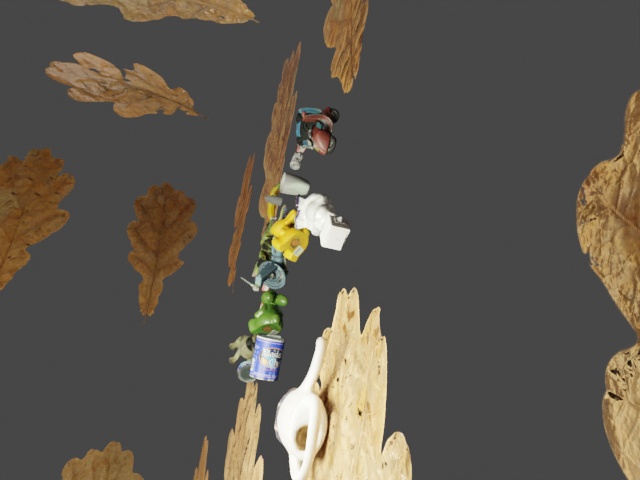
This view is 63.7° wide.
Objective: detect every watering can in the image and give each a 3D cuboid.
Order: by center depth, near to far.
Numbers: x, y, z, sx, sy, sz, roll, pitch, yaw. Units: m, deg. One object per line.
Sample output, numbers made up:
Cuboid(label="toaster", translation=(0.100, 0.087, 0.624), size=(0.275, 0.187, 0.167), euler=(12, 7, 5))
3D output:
Cuboid(label="watering can", translation=(-0.037, 0.423, 1.315), size=(0.222, 0.104, 0.352), euler=(149, 132, -69))

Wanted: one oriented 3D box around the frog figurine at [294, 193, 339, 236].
Cuboid(label="frog figurine", translation=(0.005, -0.082, 1.639), size=(0.159, 0.121, 0.139), euler=(4, 69, 37))

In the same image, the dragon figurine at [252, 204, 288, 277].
Cuboid(label="dragon figurine", translation=(-0.209, -0.005, 2.149), size=(0.247, 0.122, 0.404), euler=(-121, 46, -59))
